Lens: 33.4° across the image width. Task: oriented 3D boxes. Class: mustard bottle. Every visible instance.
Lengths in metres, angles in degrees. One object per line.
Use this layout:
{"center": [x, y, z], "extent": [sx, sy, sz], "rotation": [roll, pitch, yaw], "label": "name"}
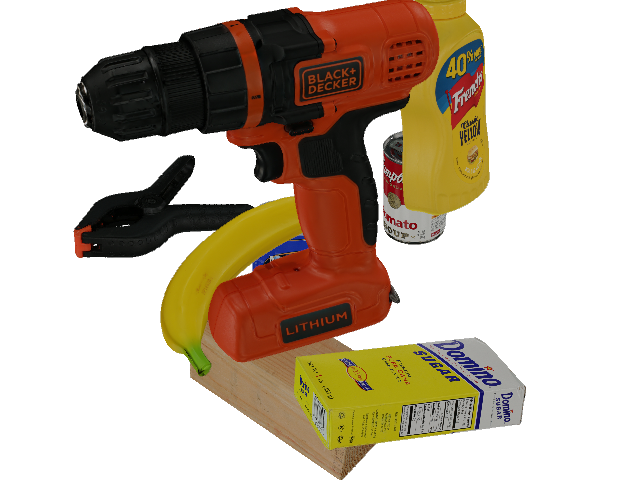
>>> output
{"center": [0.101, -0.124, 0.875], "extent": [0.058, 0.191, 0.096], "rotation": [14, 32, 36], "label": "mustard bottle"}

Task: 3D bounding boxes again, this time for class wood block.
{"center": [-0.031, 0.144, 1.121], "extent": [0.206, 0.090, 0.090], "rotation": [30, 48, 24], "label": "wood block"}

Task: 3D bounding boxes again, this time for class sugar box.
{"center": [0.074, 0.127, 0.908], "extent": [0.176, 0.048, 0.093], "rotation": [-7, 25, -17], "label": "sugar box"}

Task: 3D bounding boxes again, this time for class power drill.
{"center": [-0.027, -0.027, 0.558], "extent": [0.184, 0.188, 0.057], "rotation": [-14, 38, -18], "label": "power drill"}

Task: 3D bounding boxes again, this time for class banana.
{"center": [-0.066, 0.022, 0.807], "extent": [0.070, 0.197, 0.037], "rotation": [28, -38, 10], "label": "banana"}

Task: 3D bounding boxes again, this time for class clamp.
{"center": [-0.160, -0.031, 1.017], "extent": [0.171, 0.039, 0.120], "rotation": [-15, 36, -27], "label": "clamp"}

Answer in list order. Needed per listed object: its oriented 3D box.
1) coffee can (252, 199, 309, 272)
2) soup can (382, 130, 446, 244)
{"center": [-0.039, 0.030, 1.393], "extent": [0.103, 0.140, 0.103], "rotation": [1, 25, -1], "label": "coffee can"}
{"center": [0.099, -0.055, 1.115], "extent": [0.068, 0.102, 0.068], "rotation": [-1, 37, 1], "label": "soup can"}
